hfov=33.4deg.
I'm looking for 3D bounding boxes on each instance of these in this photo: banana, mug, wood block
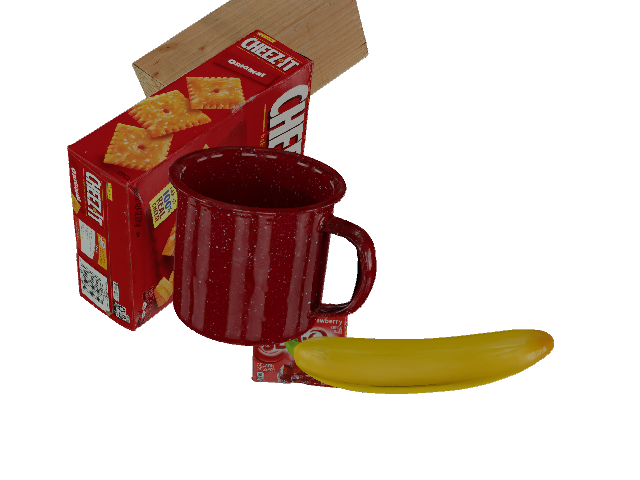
[{"bbox_3d":[0.065,0.081,0.753,0.198,0.037,0.069,0,28,11],"label":"banana"},{"bbox_3d":[-0.025,0.006,0.566,0.117,0.081,0.093,15,25,18],"label":"mug"},{"bbox_3d":[-0.064,-0.177,1.041,0.206,0.091,0.090,-37,48,-17],"label":"wood block"}]

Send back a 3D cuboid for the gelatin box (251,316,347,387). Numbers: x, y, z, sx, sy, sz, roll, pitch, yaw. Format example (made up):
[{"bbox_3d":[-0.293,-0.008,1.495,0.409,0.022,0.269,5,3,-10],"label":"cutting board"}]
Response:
[{"bbox_3d":[-0.020,0.099,1.018,0.089,0.073,0.030,4,14,6],"label":"gelatin box"}]

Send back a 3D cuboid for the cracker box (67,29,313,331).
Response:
[{"bbox_3d":[-0.099,-0.049,0.862,0.072,0.164,0.213,33,50,23],"label":"cracker box"}]
